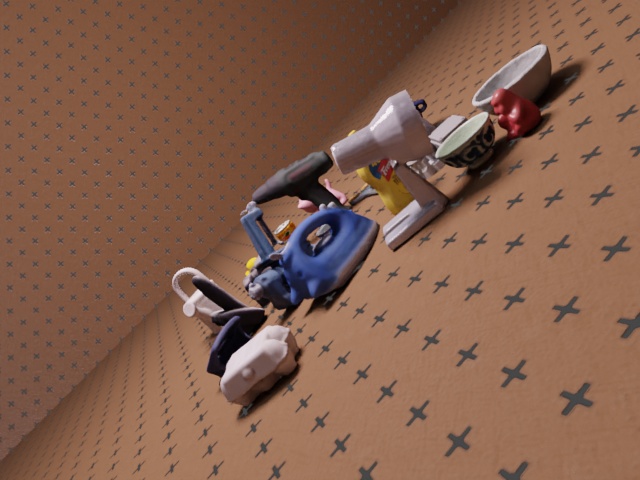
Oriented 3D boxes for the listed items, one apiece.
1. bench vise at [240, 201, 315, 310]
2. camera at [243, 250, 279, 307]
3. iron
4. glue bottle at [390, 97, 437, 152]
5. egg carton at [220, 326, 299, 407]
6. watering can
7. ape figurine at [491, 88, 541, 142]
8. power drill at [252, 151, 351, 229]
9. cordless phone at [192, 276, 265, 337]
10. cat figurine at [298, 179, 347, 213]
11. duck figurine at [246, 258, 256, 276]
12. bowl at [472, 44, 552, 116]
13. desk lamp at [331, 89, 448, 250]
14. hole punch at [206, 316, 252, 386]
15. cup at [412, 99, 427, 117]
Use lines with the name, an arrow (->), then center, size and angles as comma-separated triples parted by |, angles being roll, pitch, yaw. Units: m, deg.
bench vise -> -0.100, 0.027, 1.240 | 0.121, 0.220, 0.207 | -36, 15, 30
camera -> -0.127, 0.093, 1.380 | 0.143, 0.101, 0.137 | -40, 13, 16
iron -> 0.011, 0.004, 1.152 | 0.118, 0.141, 0.259 | -25, 22, 54
glue bottle -> 0.213, -0.252, 1.279 | 0.078, 0.173, 0.037 | -51, 15, -30
egg carton -> -0.105, 0.217, 0.990 | 0.150, 0.069, 0.107 | -40, 13, 15
watering can -> -0.313, 0.157, 1.540 | 0.101, 0.194, 0.172 | -44, 13, -2
ape figurine -> 0.335, -0.226, 1.003 | 0.076, 0.092, 0.078 | -38, 14, 22
power drill -> -0.033, -0.114, 1.510 | 0.229, 0.208, 0.075 | -42, 13, 9
cordless phone -> -0.228, 0.145, 1.336 | 0.094, 0.185, 0.147 | -50, 14, -25
cat figurine -> -0.004, -0.117, 1.639 | 0.128, 0.118, 0.067 | -46, 13, -9
duck figurine -> -0.155, 0.082, 1.536 | 0.104, 0.086, 0.077 | -36, 15, 31
bowl -> 0.384, -0.294, 1.109 | 0.167, 0.075, 0.167 | -41, 13, 12
desk lamp -> 0.136, -0.129, 1.028 | 0.203, 0.214, 0.118 | -41, 13, 13
hole punch -> -0.188, 0.225, 1.170 | 0.101, 0.091, 0.109 | -32, 18, 42
cup -> 0.255, -0.314, 1.523 | 0.117, 0.095, 0.092 | -33, 17, 40
